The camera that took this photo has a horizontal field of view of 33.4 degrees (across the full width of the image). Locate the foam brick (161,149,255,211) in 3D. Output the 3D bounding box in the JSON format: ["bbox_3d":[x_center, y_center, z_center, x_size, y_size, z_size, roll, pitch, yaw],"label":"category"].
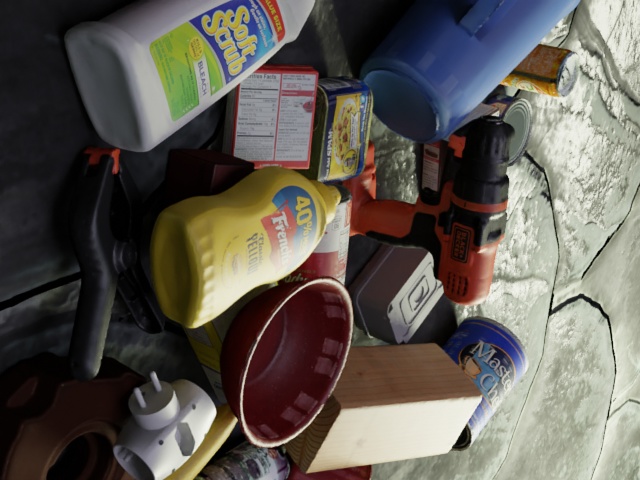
[{"bbox_3d":[-0.095,-0.032,0.884,0.051,0.053,0.078,-4,110,-54],"label":"foam brick"}]

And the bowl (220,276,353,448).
[{"bbox_3d":[-0.038,0.099,0.944,0.161,0.055,0.162,-33,134,-42],"label":"bowl"}]

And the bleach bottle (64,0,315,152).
[{"bbox_3d":[-0.079,-0.171,0.829,0.250,0.068,0.102,-44,136,-37],"label":"bleach bottle"}]

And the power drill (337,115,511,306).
[{"bbox_3d":[0.092,-0.046,1.018,0.057,0.188,0.184,-21,124,-47],"label":"power drill"}]

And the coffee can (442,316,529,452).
[{"bbox_3d":[0.182,0.178,1.331,0.140,0.103,0.103,-45,139,-33],"label":"coffee can"}]

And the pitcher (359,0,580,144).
[{"bbox_3d":[0.152,-0.215,1.065,0.242,0.145,0.149,-49,136,-24],"label":"pitcher"}]

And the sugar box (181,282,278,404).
[{"bbox_3d":[-0.076,0.071,0.970,0.093,0.048,0.176,-48,144,-28],"label":"sugar box"}]

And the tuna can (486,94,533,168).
[{"bbox_3d":[0.223,-0.133,1.294,0.085,0.034,0.086,-29,129,-44],"label":"tuna can"}]

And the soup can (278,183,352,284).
[{"bbox_3d":[-0.007,0.001,1.010,0.068,0.069,0.102,-20,121,-49],"label":"soup can"}]

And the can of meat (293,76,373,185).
[{"bbox_3d":[0.003,-0.100,0.983,0.083,0.058,0.102,-18,120,-52],"label":"can of meat"}]

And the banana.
[{"bbox_3d":[-0.139,0.222,0.943,0.037,0.070,0.197,52,49,-16],"label":"banana"}]

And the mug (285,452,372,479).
[{"bbox_3d":[-0.006,0.259,1.117,0.093,0.081,0.117,-68,-173,-27],"label":"mug"}]

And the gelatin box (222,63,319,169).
[{"bbox_3d":[-0.043,-0.106,0.915,0.073,0.030,0.089,-2,110,-24],"label":"gelatin box"}]

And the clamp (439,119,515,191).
[{"bbox_3d":[0.162,-0.081,1.121,0.164,0.036,0.210,-62,164,-11],"label":"clamp"}]

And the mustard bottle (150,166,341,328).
[{"bbox_3d":[-0.049,-0.007,0.858,0.191,0.058,0.096,-28,128,-44],"label":"mustard bottle"}]

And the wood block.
[{"bbox_3d":[0.057,0.171,1.108,0.205,0.090,0.091,3,124,-42],"label":"wood block"}]

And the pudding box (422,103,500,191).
[{"bbox_3d":[0.161,-0.098,1.222,0.113,0.039,0.090,-35,134,-43],"label":"pudding box"}]

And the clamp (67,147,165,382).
[{"bbox_3d":[-0.163,0.019,0.805,0.120,0.039,0.171,-58,143,-62],"label":"clamp"}]
